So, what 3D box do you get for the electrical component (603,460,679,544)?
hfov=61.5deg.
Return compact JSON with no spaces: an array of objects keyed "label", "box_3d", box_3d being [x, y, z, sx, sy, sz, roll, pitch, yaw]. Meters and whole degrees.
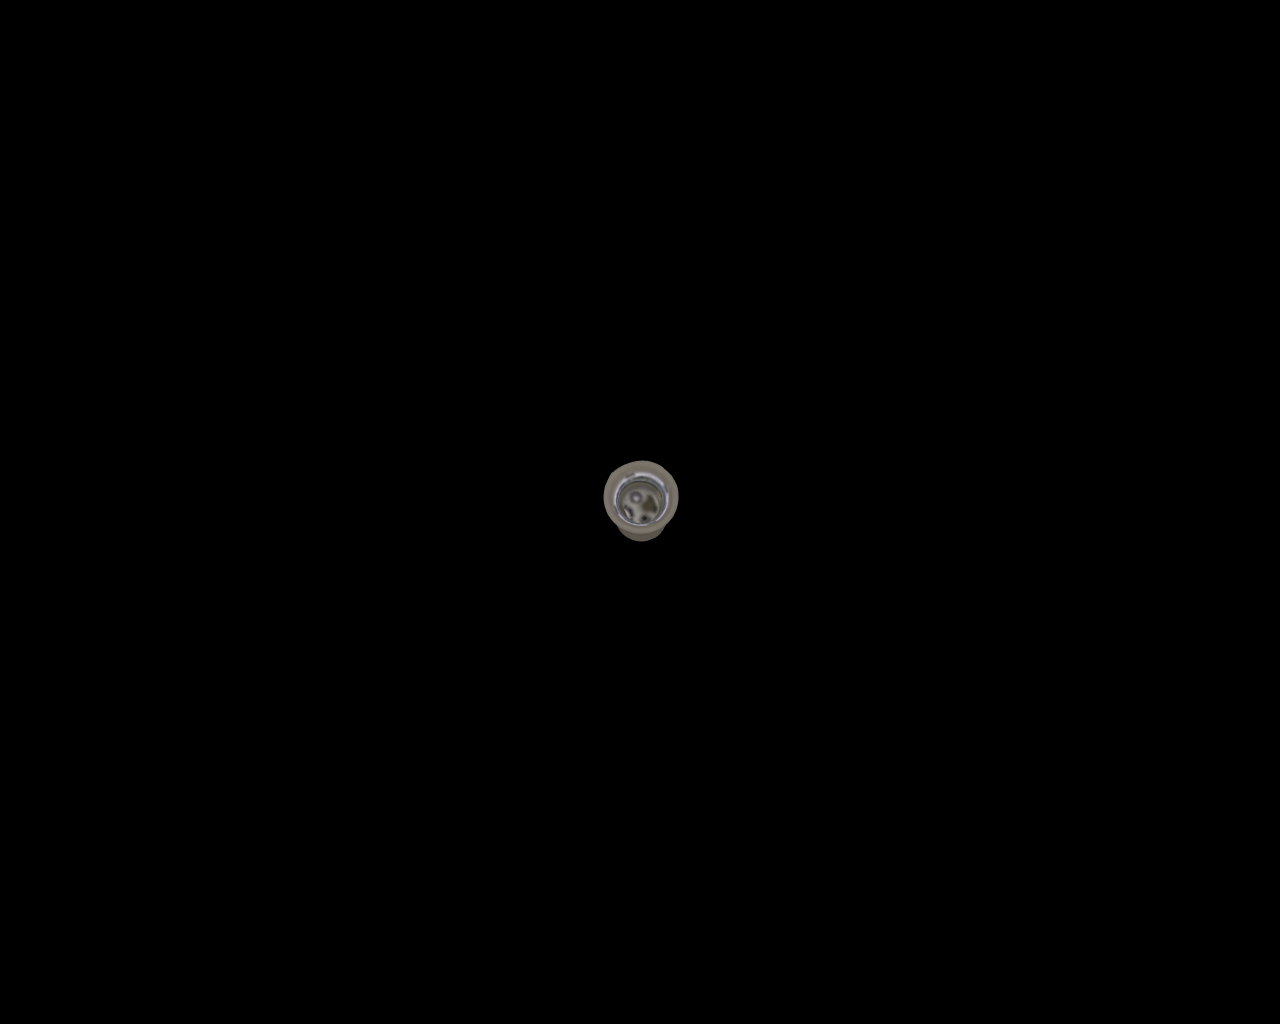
[{"label":"electrical component","box_3d":[0.001,-0.003,0.650,0.044,0.044,0.065,0,-12,0]}]
